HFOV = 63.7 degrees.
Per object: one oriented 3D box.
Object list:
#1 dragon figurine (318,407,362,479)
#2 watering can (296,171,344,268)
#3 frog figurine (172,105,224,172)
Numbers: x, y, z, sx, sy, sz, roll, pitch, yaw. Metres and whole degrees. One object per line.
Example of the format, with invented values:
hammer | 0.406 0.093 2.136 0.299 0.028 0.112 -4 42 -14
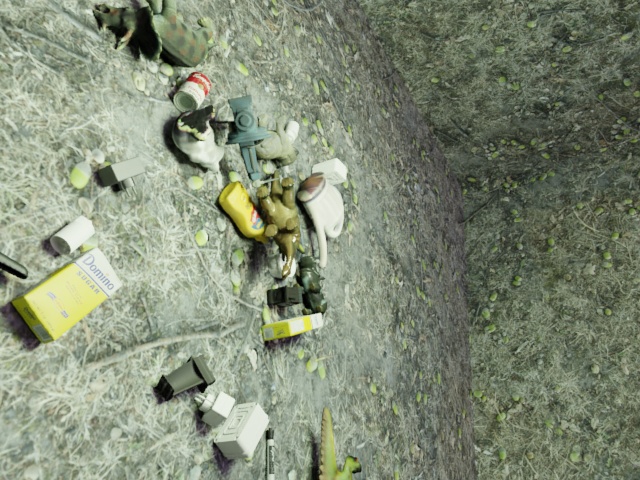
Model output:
dragon figurine | 0.007 0.682 1.346 0.121 0.410 0.245 -18 0 37
watering can | 0.005 -0.087 1.735 0.103 0.221 0.356 -18 33 29
frog figurine | -0.309 -0.249 1.315 0.123 0.140 0.156 -10 -32 -12
